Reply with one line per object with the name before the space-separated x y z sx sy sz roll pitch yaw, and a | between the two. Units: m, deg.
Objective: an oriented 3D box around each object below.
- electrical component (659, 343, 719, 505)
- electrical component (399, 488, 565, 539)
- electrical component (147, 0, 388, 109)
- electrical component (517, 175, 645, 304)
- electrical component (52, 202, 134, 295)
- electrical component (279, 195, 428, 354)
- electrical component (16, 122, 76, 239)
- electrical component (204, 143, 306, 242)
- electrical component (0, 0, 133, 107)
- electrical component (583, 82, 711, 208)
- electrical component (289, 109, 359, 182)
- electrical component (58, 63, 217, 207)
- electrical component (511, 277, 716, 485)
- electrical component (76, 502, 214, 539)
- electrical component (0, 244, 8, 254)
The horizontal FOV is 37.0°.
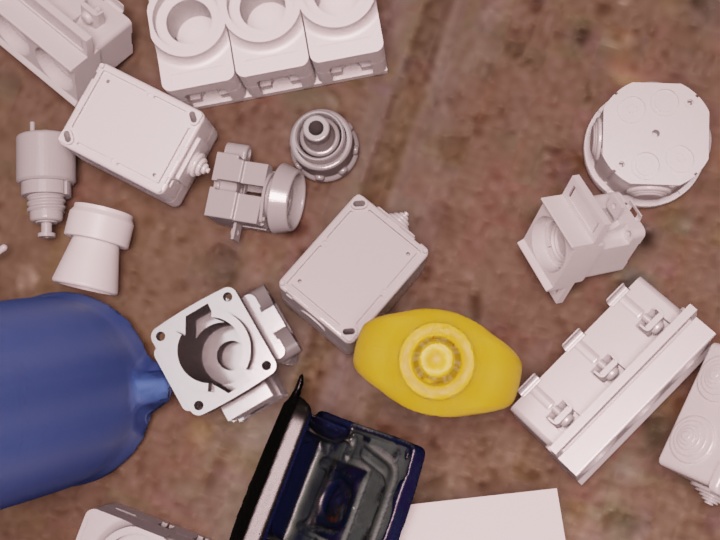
electrical component | 0.240 0.101 0.664 0.100 0.048 0.099 29 84 -36
electrical component | 0.080 0.236 0.650 0.105 0.060 0.186 -7 64 4
electrical component | -0.063 -0.171 0.735 0.150 0.061 0.089 -10 82 3
electrical component | 0.145 -0.021 0.695 0.064 0.081 0.042 -9 56 -24
electrical component | -0.181 -0.014 0.732 0.045 0.045 0.055 12 83 6
electrical component | 0.000 0.000 0.712 0.062 0.061 0.096 39 79 8
electrical component | -0.217 -0.061 0.743 0.040 0.040 0.078 -3 83 4
electrical component | -0.069 -0.051 0.729 0.055 0.048 0.066 10 83 13
electrical component | -0.221 -0.180 0.746 0.121 0.078 0.063 39 65 8
electrical component | 0.191 -0.084 0.711 0.080 0.051 0.080 -1 83 4
electrical component | -0.026 -0.087 0.721 0.048 0.062 0.048 0 83 4
electrical component | -0.142 -0.086 0.730 0.096 0.061 0.061 27 85 7
electrical component | 0.159 0.068 0.683 0.121 0.078 0.063 -45 67 -2
electrical component | -0.138 0.190 0.697 0.089 0.055 0.050 19 84 6
electrical component | -0.279 -0.003 0.737 0.077 0.047 0.065 -34 83 0
